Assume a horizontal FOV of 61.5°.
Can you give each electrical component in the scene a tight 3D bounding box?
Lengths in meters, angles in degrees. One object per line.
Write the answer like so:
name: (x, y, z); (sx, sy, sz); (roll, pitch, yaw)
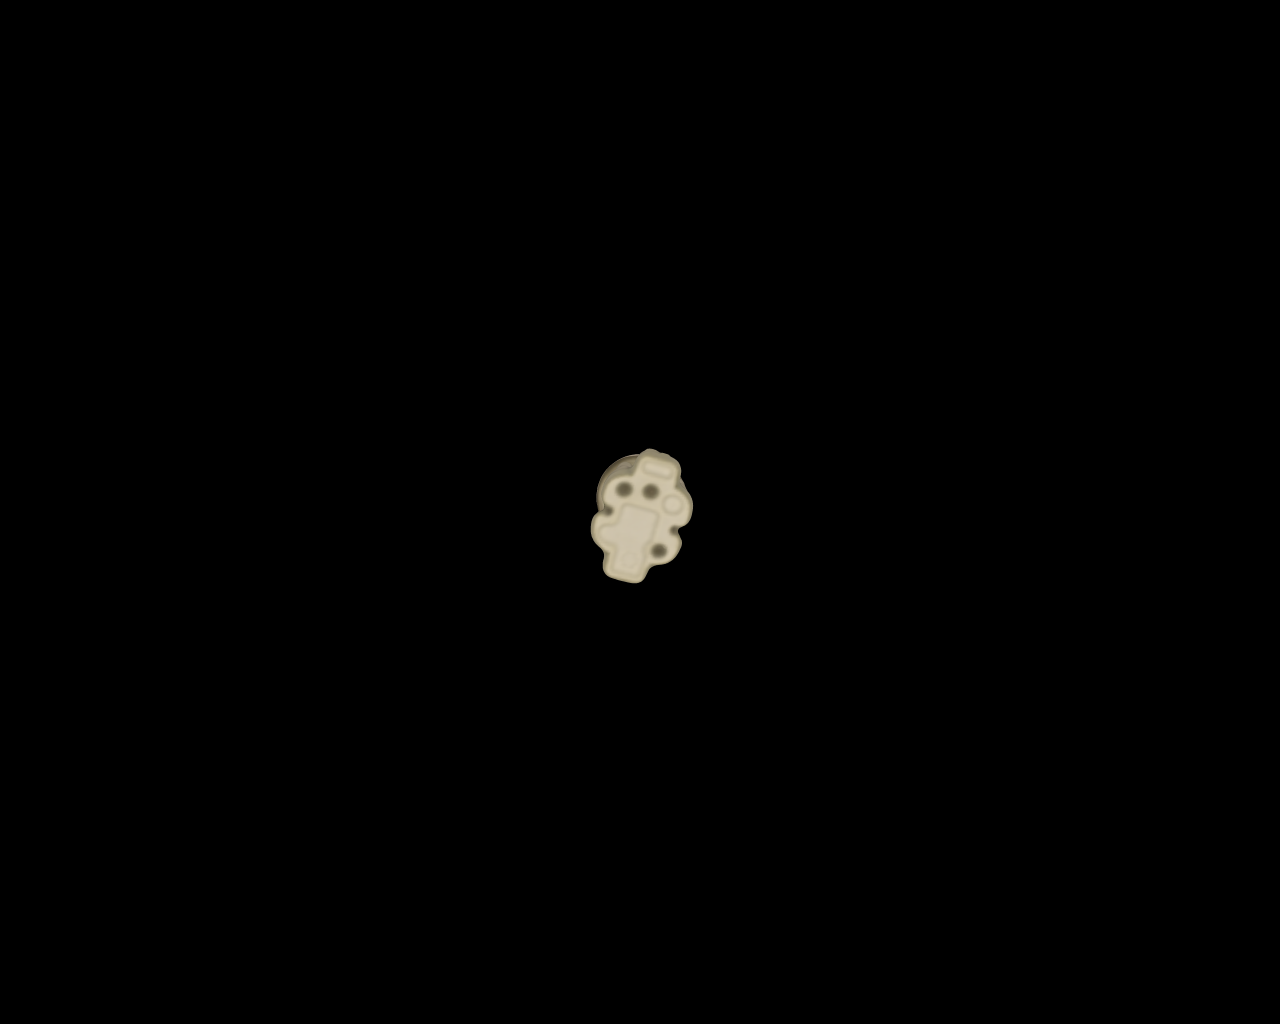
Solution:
electrical component: (0.001, -0.003, 0.650); (0.058, 0.078, 0.057); (17, 16, -5)
